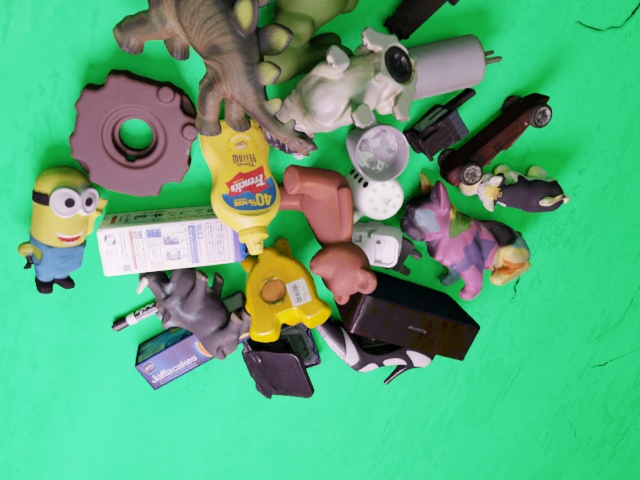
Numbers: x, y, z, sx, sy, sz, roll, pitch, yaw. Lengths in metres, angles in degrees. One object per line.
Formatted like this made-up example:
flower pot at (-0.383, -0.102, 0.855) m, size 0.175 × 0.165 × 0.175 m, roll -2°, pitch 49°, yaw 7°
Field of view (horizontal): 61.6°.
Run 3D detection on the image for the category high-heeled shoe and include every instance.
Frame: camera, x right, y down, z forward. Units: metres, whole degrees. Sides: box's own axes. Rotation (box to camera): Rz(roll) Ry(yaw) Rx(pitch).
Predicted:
high-heeled shoe at (0.108, 0.165, 0.951) m, size 0.145 × 0.086 × 0.248 m, roll -47°, pitch 119°, yaw 4°

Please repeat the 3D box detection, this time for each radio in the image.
radio at (0.141, 0.120, 0.910) m, size 0.229 × 0.131 × 0.073 m, roll 19°, pitch 106°, yaw -20°

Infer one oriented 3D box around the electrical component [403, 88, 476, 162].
electrical component at (0.194, -0.181, 0.834) m, size 0.119 × 0.075 × 0.047 m, roll -38°, pitch 115°, yaw 0°

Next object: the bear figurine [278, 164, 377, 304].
bear figurine at (0.002, -0.003, 0.802) m, size 0.132 × 0.120 × 0.196 m, roll -1°, pitch 76°, yaw -29°

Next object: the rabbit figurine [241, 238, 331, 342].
rabbit figurine at (-0.065, 0.085, 0.846) m, size 0.122 × 0.173 × 0.162 m, roll -30°, pitch 71°, yaw -1°

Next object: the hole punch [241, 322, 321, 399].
hole punch at (-0.063, 0.202, 0.927) m, size 0.116 × 0.092 × 0.142 m, roll -3°, pitch 127°, yaw 21°

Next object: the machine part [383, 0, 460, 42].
machine part at (0.154, -0.348, 0.775) m, size 0.139 × 0.039 × 0.084 m, roll -44°, pitch 120°, yaw 4°

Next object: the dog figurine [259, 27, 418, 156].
dog figurine at (0.023, -0.191, 0.730) m, size 0.172 × 0.191 × 0.121 m, roll -17°, pitch 94°, yaw -34°

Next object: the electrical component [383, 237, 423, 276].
electrical component at (0.129, 0.023, 0.928) m, size 0.094 × 0.021 × 0.063 m, roll 29°, pitch 103°, yaw -23°

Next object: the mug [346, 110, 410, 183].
mug at (0.072, -0.147, 0.799) m, size 0.081 × 0.107 × 0.109 m, roll -27°, pitch 111°, yaw -3°

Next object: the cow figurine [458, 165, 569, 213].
cow figurine at (0.320, -0.079, 0.893) m, size 0.167 × 0.098 × 0.068 m, roll 0°, pitch 118°, yaw -14°

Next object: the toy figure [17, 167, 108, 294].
toy figure at (-0.371, -0.015, 0.758) m, size 0.089 × 0.082 × 0.180 m, roll 26°, pitch 113°, yaw 8°

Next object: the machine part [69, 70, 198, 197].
machine part at (-0.257, -0.145, 0.747) m, size 0.179 × 0.056 × 0.179 m, roll -4°, pitch 113°, yaw -11°

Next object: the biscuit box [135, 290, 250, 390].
biscuit box at (-0.201, 0.164, 0.883) m, size 0.203 × 0.059 × 0.062 m, roll -29°, pitch 115°, yaw -1°

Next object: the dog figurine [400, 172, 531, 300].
dog figurine at (0.238, -0.020, 0.893) m, size 0.192 × 0.109 × 0.219 m, roll -26°, pitch 113°, yaw -1°

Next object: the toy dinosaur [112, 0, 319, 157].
toy dinosaur at (-0.153, -0.291, 0.646) m, size 0.471 × 0.105 × 0.198 m, roll 48°, pitch 126°, yaw 0°

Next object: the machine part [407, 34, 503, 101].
machine part at (0.151, -0.248, 0.793) m, size 0.243 × 0.079 × 0.079 m, roll -15°, pitch 114°, yaw -6°

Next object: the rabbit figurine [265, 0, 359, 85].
rabbit figurine at (-0.033, -0.288, 0.731) m, size 0.159 × 0.121 × 0.170 m, roll 16°, pitch 125°, yaw -27°

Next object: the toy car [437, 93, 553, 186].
toy car at (0.279, -0.158, 0.855) m, size 0.202 × 0.089 × 0.053 m, roll -39°, pitch 115°, yaw 2°

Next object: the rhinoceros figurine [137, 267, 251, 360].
rhinoceros figurine at (-0.194, 0.099, 0.822) m, size 0.190 × 0.073 × 0.112 m, roll 41°, pitch 97°, yaw 7°
